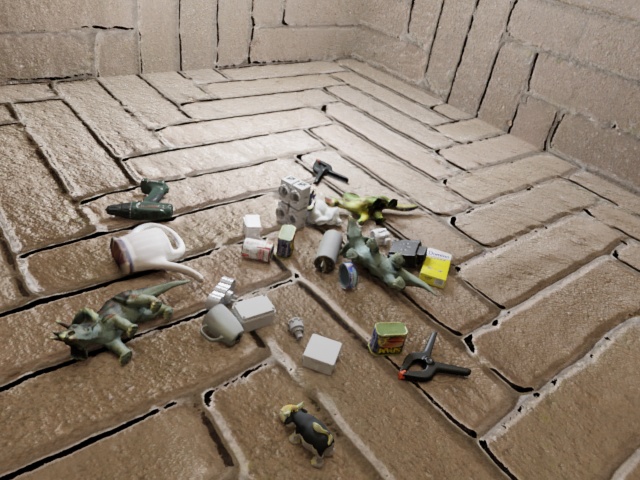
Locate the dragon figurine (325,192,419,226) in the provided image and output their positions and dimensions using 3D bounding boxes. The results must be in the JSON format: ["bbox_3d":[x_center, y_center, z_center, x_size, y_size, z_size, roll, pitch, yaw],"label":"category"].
[{"bbox_3d":[0.195,-0.160,2.150,0.411,0.120,0.246,-5,28,-37],"label":"dragon figurine"}]

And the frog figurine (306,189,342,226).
[{"bbox_3d":[0.006,-0.102,2.029,0.158,0.121,0.140,38,16,-24],"label":"frog figurine"}]

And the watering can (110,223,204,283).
[{"bbox_3d":[-0.529,0.050,1.639,0.226,0.101,0.353,-17,42,-33],"label":"watering can"}]
